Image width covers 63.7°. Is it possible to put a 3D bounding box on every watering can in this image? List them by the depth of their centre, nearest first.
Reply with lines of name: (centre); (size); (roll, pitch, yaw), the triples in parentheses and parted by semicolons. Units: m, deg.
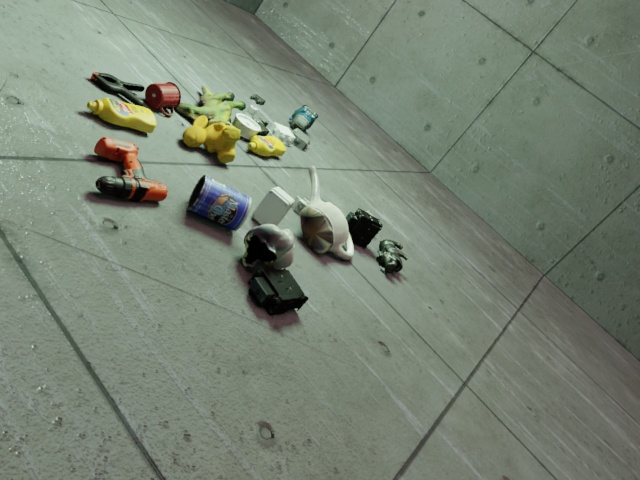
watering can: (0.005, -0.085, 1.686); (0.349, 0.103, 0.226); (63, 26, 6)

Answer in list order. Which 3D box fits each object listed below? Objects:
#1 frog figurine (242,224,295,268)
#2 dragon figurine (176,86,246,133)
frog figurine: (-0.119, 0.016, 1.347); (0.160, 0.135, 0.124); (-10, 68, -58)
dragon figurine: (-0.420, -0.490, 1.884); (0.243, 0.120, 0.416); (-3, 34, -46)
